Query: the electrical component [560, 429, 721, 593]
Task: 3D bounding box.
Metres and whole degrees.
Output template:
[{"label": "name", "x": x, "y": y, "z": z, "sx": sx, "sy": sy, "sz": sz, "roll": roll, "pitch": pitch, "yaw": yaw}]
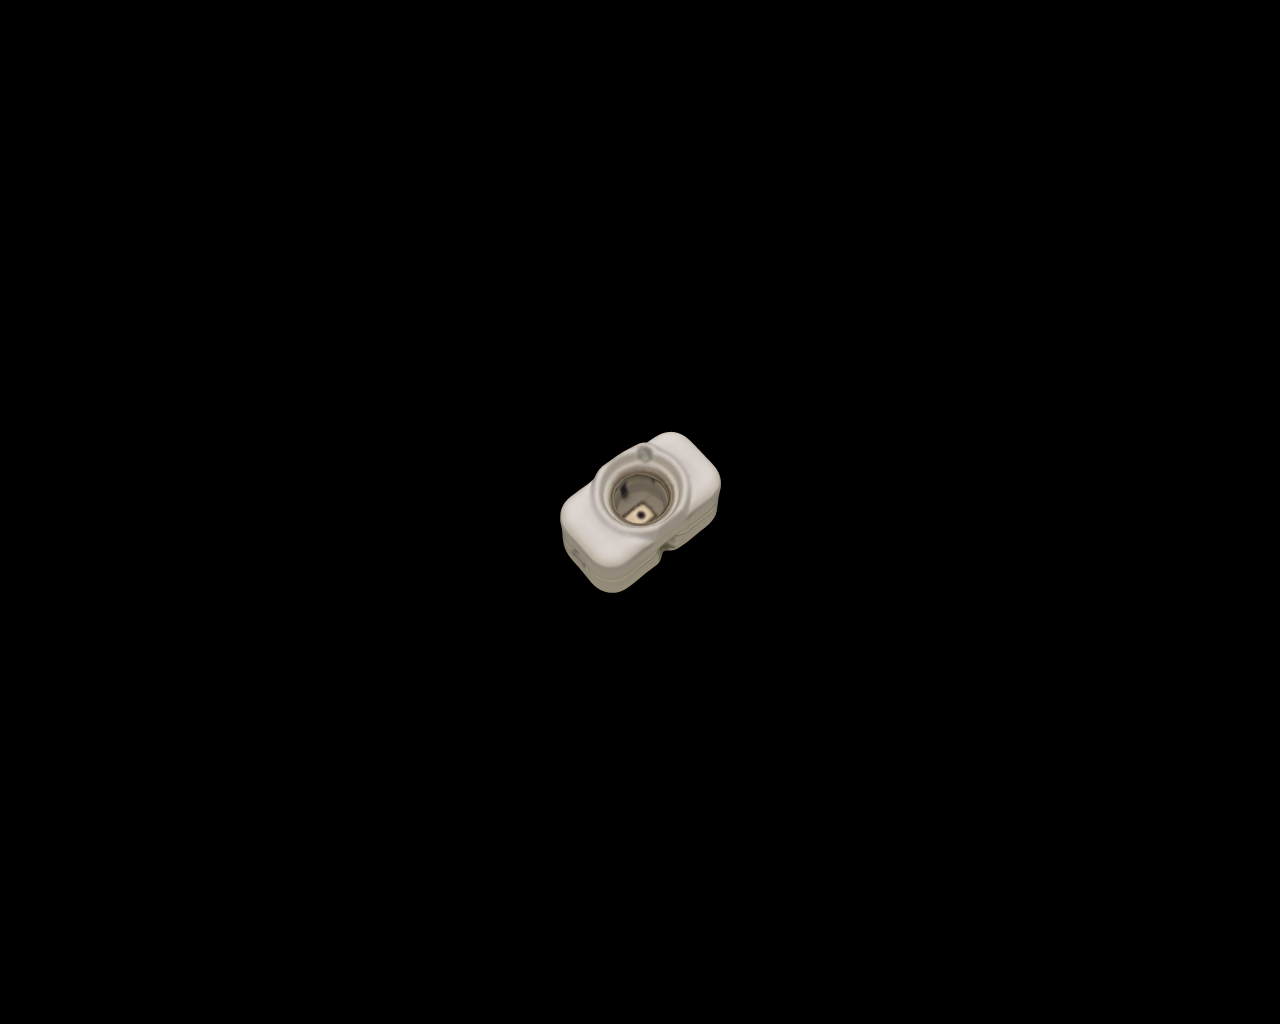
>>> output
[{"label": "electrical component", "x": 0.001, "y": -0.003, "z": 0.650, "sx": 0.095, "sy": 0.054, "sz": 0.059, "roll": -37, "pitch": -19, "yaw": -15}]
